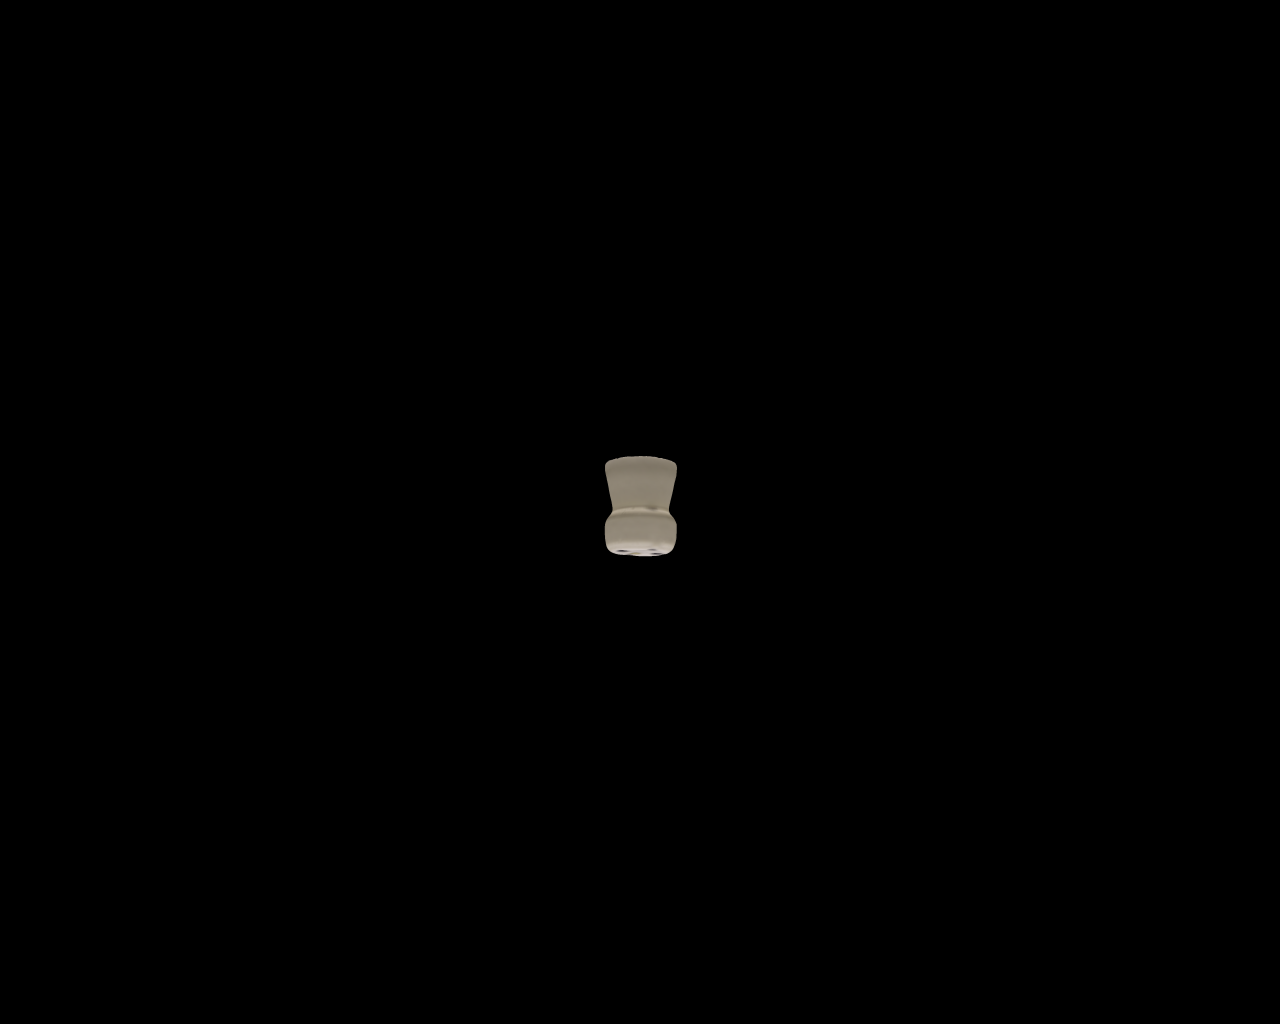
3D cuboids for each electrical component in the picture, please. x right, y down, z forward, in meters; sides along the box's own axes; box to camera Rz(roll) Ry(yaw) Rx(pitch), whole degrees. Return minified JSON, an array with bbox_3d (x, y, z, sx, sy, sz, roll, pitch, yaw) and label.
[{"bbox_3d":[0.001,-0.003,0.650,0.045,0.055,0.045,0,-10,0],"label":"electrical component"}]
